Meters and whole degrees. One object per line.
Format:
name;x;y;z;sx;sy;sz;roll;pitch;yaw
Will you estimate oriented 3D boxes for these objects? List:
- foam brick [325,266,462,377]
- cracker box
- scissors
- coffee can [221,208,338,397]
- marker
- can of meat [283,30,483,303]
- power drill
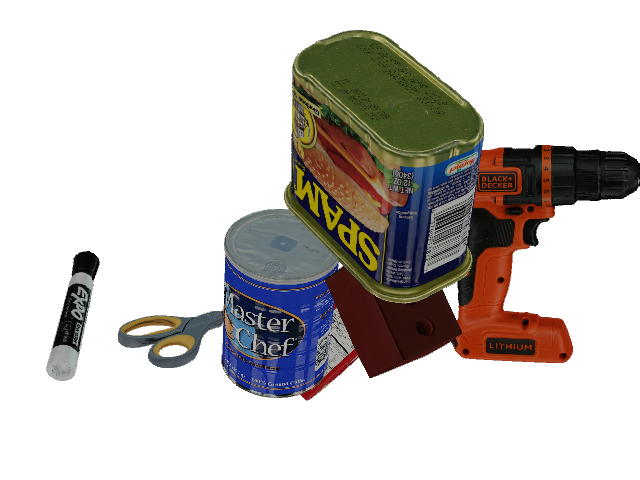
foam brick;0.049;0.045;0.722;0.052;0.078;0.051;-20;-10;-33
cracker box;0.059;0.076;1.260;0.214;0.072;0.164;-46;-7;30
scissors;-0.115;0.096;1.149;0.201;0.016;0.096;-7;31;-25
coffee can;-0.038;0.057;0.969;0.103;0.140;0.103;3;37;-3
marker;-0.170;0.048;0.739;0.020;0.020;0.121;0;38;-2
can of meat;0.027;-0.036;0.491;0.057;0.084;0.102;-24;49;-25
power drill;0.182;0.010;0.926;0.184;0.188;0.057;1;13;15
